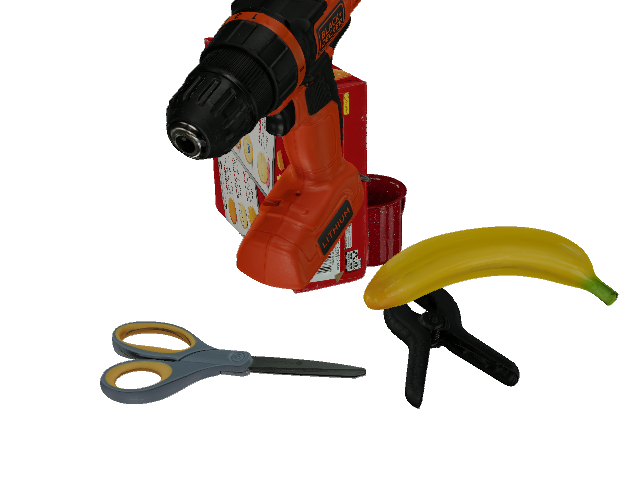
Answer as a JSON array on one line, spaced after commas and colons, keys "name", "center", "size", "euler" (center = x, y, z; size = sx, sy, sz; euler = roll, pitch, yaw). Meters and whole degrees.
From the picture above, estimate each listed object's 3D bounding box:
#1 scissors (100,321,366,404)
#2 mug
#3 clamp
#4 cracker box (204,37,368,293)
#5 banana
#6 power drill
[{"name": "scissors", "center": [-0.076, 0.101, 0.796], "size": [0.202, 0.016, 0.096], "euler": [12, 36, 22]}, {"name": "mug", "center": [0.061, -0.027, 1.253], "size": [0.093, 0.081, 0.117], "euler": [17, 33, 33]}, {"name": "clamp", "center": [0.124, 0.094, 1.075], "size": [0.120, 0.171, 0.039], "euler": [1, -45, -19]}, {"name": "cracker box", "center": [-0.031, -0.074, 0.894], "size": [0.072, 0.164, 0.214], "euler": [-10, 24, -20]}, {"name": "banana", "center": [0.121, 0.018, 0.789], "size": [0.197, 0.037, 0.070], "euler": [-2, 36, -14]}, {"name": "power drill", "center": [-0.023, -0.060, 0.627], "size": [0.057, 0.188, 0.184], "euler": [20, 50, 20]}]
